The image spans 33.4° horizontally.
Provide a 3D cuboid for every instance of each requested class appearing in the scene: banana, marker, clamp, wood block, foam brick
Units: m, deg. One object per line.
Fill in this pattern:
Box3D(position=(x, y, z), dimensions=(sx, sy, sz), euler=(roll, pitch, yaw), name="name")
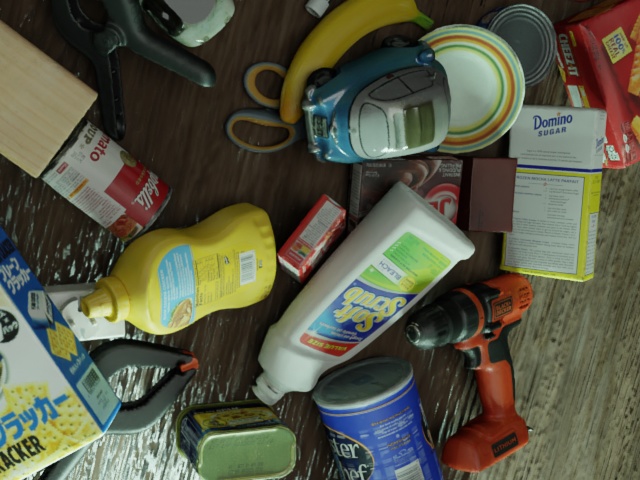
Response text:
Box3D(position=(0.027, -0.190, 1.030), dimensions=(0.197, 0.037, 0.069), euler=(-37, 99, -19), name="banana")
Box3D(position=(0.027, -0.270, 1.037), dimensions=(0.020, 0.020, 0.121), euler=(37, 85, -20), name="marker")
Box3D(position=(-0.187, -0.172, 0.947), dimensions=(0.120, 0.039, 0.171), euler=(-37, 104, 18), name="clamp")
Box3D(position=(-0.302, -0.150, 0.900), dimensions=(0.206, 0.091, 0.090), euler=(37, 85, -21), name="wood block")
Box3D(position=(-0.219, 0.142, 1.000), dimensions=(0.210, 0.036, 0.164), euler=(-27, 106, -10), name="clamp")
Box3D(position=(0.166, -0.048, 1.101), dimensions=(0.053, 0.051, 0.078), euler=(1, 97, -19), name="foam brick")

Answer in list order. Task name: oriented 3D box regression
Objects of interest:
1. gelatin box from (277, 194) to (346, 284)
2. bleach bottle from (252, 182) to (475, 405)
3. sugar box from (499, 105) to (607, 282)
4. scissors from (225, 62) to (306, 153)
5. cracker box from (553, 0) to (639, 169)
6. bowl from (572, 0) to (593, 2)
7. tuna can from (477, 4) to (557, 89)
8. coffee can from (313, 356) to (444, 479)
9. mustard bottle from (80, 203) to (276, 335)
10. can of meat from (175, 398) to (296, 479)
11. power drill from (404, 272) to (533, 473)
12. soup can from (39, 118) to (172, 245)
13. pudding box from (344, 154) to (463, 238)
Box3D(position=(-0.007, 0.001, 1.027), dimensions=(0.030, 0.089, 0.073), euler=(37, 81, 8), name="gelatin box")
Box3D(position=(0.030, 0.066, 1.044), dimensions=(0.102, 0.068, 0.251), euler=(36, 101, -31), name="bleach bottle")
Box3D(position=(0.241, -0.051, 1.106), dimensions=(0.048, 0.093, 0.176), euler=(-5, 101, -60), name="sugar box")
Box3D(position=(0.004, -0.127, 1.051), dimensions=(0.201, 0.016, 0.096), euler=(-4, 99, -19), name="scissors")
Box3D(position=(0.367, -0.192, 1.140), dimensions=(0.213, 0.072, 0.164), euler=(-26, 106, -15), name="cracker box")
Box3D(position=(0.287, -0.330, 1.102), dimensions=(0.162, 0.055, 0.162), euler=(-3, 98, -19), name="bowl")
Box3D(position=(0.199, -0.199, 1.100), dimensions=(0.086, 0.034, 0.086), euler=(-3, 99, -19), name="tuna can")
Box3D(position=(0.061, 0.202, 1.072), dimensions=(0.102, 0.103, 0.140), euler=(-21, 104, -16), name="coffee can")
Box3D(position=(-0.129, 0.034, 0.971), dimensions=(0.191, 0.058, 0.096), euler=(-19, 122, -37), name="mustard bottle")
Box3D(position=(-0.081, 0.195, 1.031), dimensions=(0.102, 0.084, 0.057), euler=(-3, 99, -19), name="can of meat")
Box3D(position=(0.157, 0.137, 1.094), dimensions=(0.184, 0.057, 0.188), euler=(-16, 108, -42), name="power drill")
Box3D(position=(-0.194, -0.053, 0.964), dimensions=(0.102, 0.069, 0.068), euler=(40, 84, -20), name="soup can")
Box3D(position=(0.084, -0.040, 1.075), dimensions=(0.113, 0.039, 0.090), euler=(-1, 105, -18), name="pudding box")
